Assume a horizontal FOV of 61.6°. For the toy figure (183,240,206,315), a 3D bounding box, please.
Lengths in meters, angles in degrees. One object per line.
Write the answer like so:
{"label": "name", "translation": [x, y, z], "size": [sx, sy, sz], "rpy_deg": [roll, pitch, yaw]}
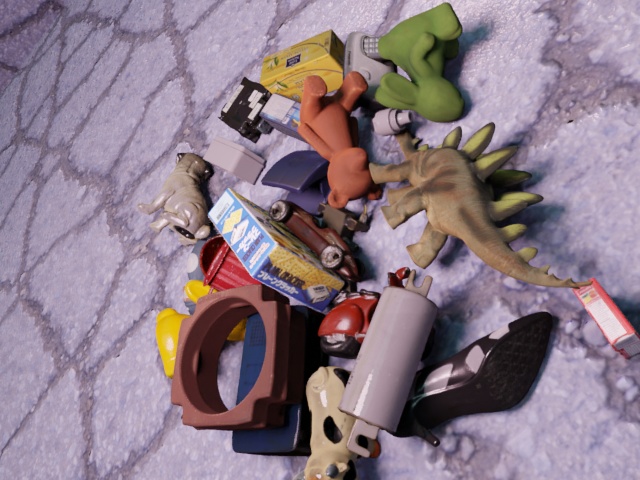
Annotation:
{"label": "toy figure", "translation": [-0.240, 0.080, 1.062], "size": [0.064, 0.058, 0.154], "rpy_deg": [136, 144, -67]}

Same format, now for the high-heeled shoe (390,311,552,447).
{"label": "high-heeled shoe", "translation": [0.184, 0.172, 0.708], "size": [0.249, 0.086, 0.145], "rpy_deg": [-41, 16, -8]}

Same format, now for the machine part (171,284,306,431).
{"label": "machine part", "translation": [-0.121, 0.178, 0.806], "size": [0.202, 0.087, 0.201], "rpy_deg": [-16, 60, 32]}

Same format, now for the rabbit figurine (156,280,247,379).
{"label": "rabbit figurine", "translation": [-0.196, 0.155, 0.961], "size": [0.173, 0.121, 0.162], "rpy_deg": [-19, 67, 4]}

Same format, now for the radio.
{"label": "radio", "translation": [-0.058, 0.218, 0.847], "size": [0.131, 0.073, 0.229], "rpy_deg": [-10, 64, 32]}

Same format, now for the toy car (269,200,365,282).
{"label": "toy car", "translation": [-0.002, -0.003, 0.862], "size": [0.053, 0.089, 0.202], "rpy_deg": [-51, 53, 2]}

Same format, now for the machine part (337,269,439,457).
{"label": "machine part", "translation": [0.087, 0.149, 0.683], "size": [0.079, 0.079, 0.243], "rpy_deg": [11, 70, 40]}

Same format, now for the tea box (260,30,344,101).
{"label": "tea box", "translation": [-0.024, -0.339, 1.075], "size": [0.170, 0.098, 0.068], "rpy_deg": [-13, 61, 34]}

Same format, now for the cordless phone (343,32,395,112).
{"label": "cordless phone", "translation": [0.135, -0.307, 0.962], "size": [0.184, 0.088, 0.146], "rpy_deg": [-4, 65, 15]}

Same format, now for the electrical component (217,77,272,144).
{"label": "electrical component", "translation": [-0.146, -0.278, 1.164], "size": [0.134, 0.058, 0.115], "rpy_deg": [39, 96, 41]}

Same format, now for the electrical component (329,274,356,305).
{"label": "electrical component", "translation": [0.028, 0.082, 0.880], "size": [0.063, 0.021, 0.094], "rpy_deg": [-18, 59, 30]}

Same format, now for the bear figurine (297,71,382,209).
{"label": "bear figurine", "translation": [0.039, -0.160, 0.883], "size": [0.196, 0.120, 0.132], "rpy_deg": [67, 152, 22]}

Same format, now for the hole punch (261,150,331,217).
{"label": "hole punch", "translation": [-0.030, -0.116, 0.980], "size": [0.142, 0.092, 0.115], "rpy_deg": [14, 74, 44]}

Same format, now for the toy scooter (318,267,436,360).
{"label": "toy scooter", "translation": [0.083, 0.107, 0.793], "size": [0.184, 0.075, 0.135], "rpy_deg": [-6, 66, 31]}

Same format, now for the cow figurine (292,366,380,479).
{"label": "cow figurine", "translation": [0.021, 0.266, 0.726], "size": [0.085, 0.127, 0.195], "rpy_deg": [-25, 53, 29]}

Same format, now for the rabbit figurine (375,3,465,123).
{"label": "rabbit figurine", "translation": [0.169, -0.267, 0.867], "size": [0.159, 0.121, 0.170], "rpy_deg": [-17, 84, -2]}

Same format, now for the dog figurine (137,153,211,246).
{"label": "dog figurine", "translation": [-0.269, -0.097, 1.152], "size": [0.172, 0.121, 0.190], "rpy_deg": [26, 65, 9]}

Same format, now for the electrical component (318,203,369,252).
{"label": "electrical component", "translation": [0.039, -0.030, 0.915], "size": [0.102, 0.045, 0.078], "rpy_deg": [23, 112, 44]}

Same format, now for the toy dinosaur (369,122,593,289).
{"label": "toy dinosaur", "translation": [0.187, -0.060, 0.740], "size": [0.198, 0.105, 0.472], "rpy_deg": [-34, 36, 15]}

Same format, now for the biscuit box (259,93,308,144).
{"label": "biscuit box", "translation": [-0.031, -0.227, 1.048], "size": [0.203, 0.062, 0.059], "rpy_deg": [33, 89, 41]}
